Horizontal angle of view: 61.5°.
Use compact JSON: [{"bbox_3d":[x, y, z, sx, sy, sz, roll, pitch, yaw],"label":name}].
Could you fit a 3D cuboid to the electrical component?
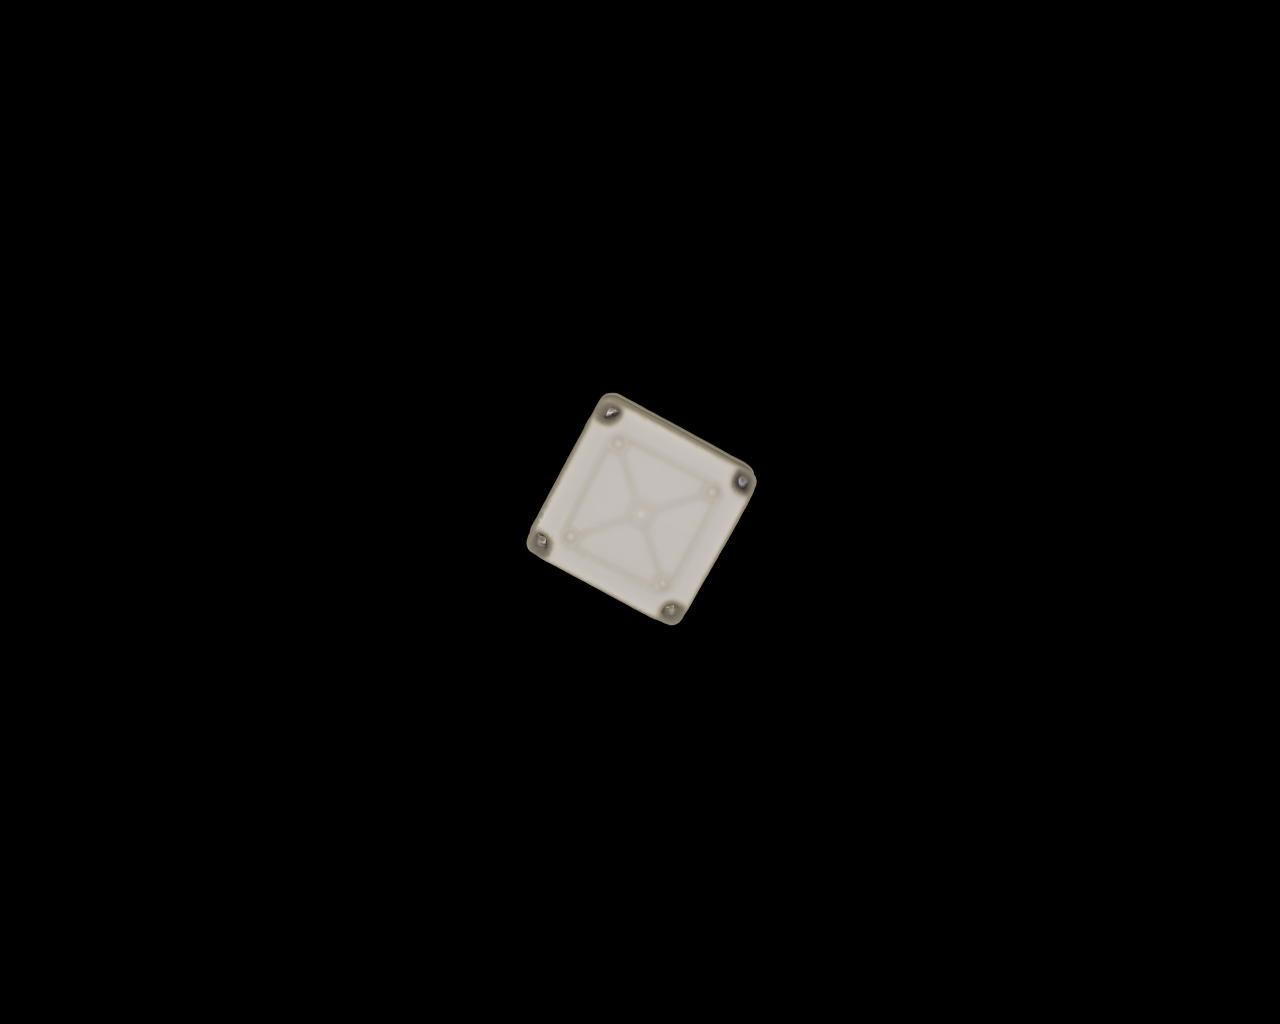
[{"bbox_3d":[0.001,-0.003,0.650,0.109,0.108,0.056,28,7,-4],"label":"electrical component"}]
